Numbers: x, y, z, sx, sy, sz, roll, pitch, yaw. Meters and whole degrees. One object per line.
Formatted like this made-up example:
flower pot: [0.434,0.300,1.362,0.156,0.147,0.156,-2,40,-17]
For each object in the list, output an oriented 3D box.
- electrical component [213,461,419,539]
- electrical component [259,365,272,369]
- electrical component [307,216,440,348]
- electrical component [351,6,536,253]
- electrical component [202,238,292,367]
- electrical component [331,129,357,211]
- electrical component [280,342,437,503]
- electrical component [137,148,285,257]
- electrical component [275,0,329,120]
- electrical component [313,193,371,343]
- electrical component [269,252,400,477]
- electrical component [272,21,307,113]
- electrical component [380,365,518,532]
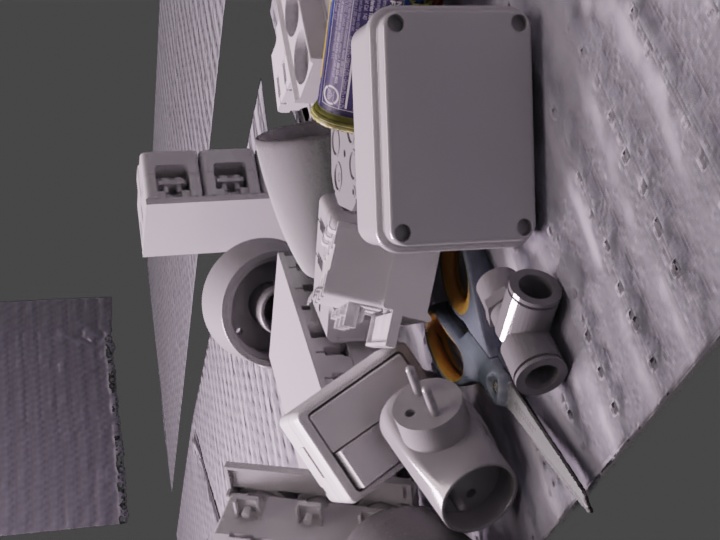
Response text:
electrical component: [-0.027,0.167,0.685,0.063,0.121,0.078,-69,-22,-53]
electrical component: [-0.074,0.037,0.991,0.095,0.054,0.059,-107,20,-51]
electrical component: [0.006,0.003,0.621,0.121,0.063,0.078,139,143,-84]
electrical component: [0.040,-0.066,0.515,0.057,0.078,0.113,-164,71,-77]
electrical component: [-0.073,0.030,0.900,0.060,0.108,0.108,-159,67,-67]
electrical component: [0.015,-0.072,0.656,0.080,0.051,0.080,177,90,-75]
electrical component: [0.011,0.086,0.637,0.061,0.096,0.061,56,162,1]
electrical component: [-0.121,-0.065,0.966,0.089,0.150,0.061,112,150,-58]
electrical component: [-0.018,-0.173,0.725,0.078,0.063,0.121,119,145,-55]
electrical component: [0.000,0.000,0.725,0.055,0.050,0.089,-117,28,-58]
electrical component: [-0.017,0.082,0.786,0.186,0.060,0.105,-112,24,-50]
electrical component: [-0.035,-0.163,0.819,0.089,0.050,0.055,135,130,-70]
electrical component: [0.040,0.083,0.556,0.077,0.044,0.079,49,164,54]
